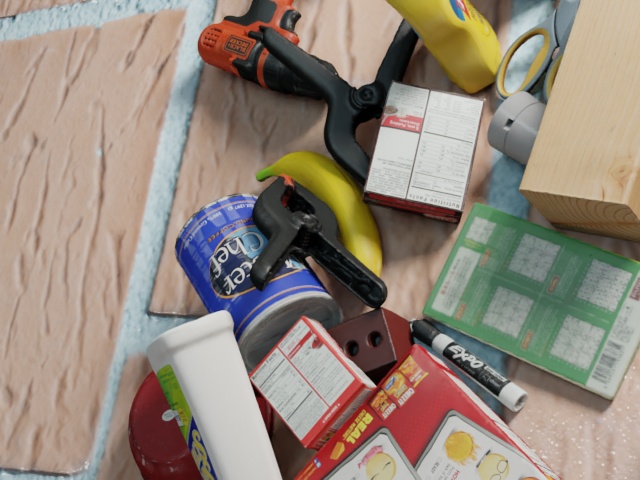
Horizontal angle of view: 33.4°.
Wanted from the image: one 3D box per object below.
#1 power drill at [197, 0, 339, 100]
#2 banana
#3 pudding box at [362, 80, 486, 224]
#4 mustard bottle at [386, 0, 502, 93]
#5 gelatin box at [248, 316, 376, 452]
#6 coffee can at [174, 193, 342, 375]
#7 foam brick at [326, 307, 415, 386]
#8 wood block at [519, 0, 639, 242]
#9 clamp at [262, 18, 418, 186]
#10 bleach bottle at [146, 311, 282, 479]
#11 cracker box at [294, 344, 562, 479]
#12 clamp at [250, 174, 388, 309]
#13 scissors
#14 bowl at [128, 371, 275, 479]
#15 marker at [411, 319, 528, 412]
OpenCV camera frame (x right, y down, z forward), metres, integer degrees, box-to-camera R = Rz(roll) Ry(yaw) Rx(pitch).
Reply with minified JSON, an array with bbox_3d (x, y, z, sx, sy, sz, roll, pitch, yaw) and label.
[{"bbox_3d":[-0.023,-0.242,1.100,0.185,0.057,0.187,25,83,34],"label":"power drill"},{"bbox_3d":[0.012,-0.028,1.000,0.198,0.037,0.070,50,117,38],"label":"banana"},{"bbox_3d":[0.092,-0.078,0.946,0.090,0.039,0.113,13,76,4],"label":"pudding box"},{"bbox_3d":[0.094,-0.209,0.926,0.058,0.191,0.096,-28,57,19],"label":"mustard bottle"},{"bbox_3d":[-0.007,0.118,0.884,0.073,0.030,0.089,-50,55,7],"label":"gelatin box"},{"bbox_3d":[-0.058,0.041,0.970,0.103,0.102,0.140,-43,53,9],"label":"coffee can"},{"bbox_3d":[0.038,0.100,0.915,0.078,0.051,0.053,-26,58,21],"label":"foam brick"},{"bbox_3d":[0.244,-0.113,0.854,0.091,0.090,0.206,12,77,35],"label":"wood block"},{"bbox_3d":[0.053,-0.137,1.002,0.164,0.036,0.210,-21,72,1],"label":"clamp"},{"bbox_3d":[-0.067,0.190,0.886,0.068,0.103,0.251,-20,83,-23],"label":"bleach bottle"},{"bbox_3d":[0.098,0.212,0.818,0.164,0.072,0.214,-49,54,6],"label":"cracker box"},{"bbox_3d":[-0.006,0.001,0.928,0.039,0.120,0.171,-60,21,29],"label":"clamp"},{"bbox_3d":[0.229,-0.194,0.917,0.096,0.016,0.202,48,113,28],"label":"scissors"},{"bbox_3d":[-0.123,0.165,0.987,0.162,0.055,0.162,-13,63,28],"label":"bowl"},{"bbox_3d":[0.120,0.101,0.883,0.121,0.020,0.020,36,91,37],"label":"marker"}]
